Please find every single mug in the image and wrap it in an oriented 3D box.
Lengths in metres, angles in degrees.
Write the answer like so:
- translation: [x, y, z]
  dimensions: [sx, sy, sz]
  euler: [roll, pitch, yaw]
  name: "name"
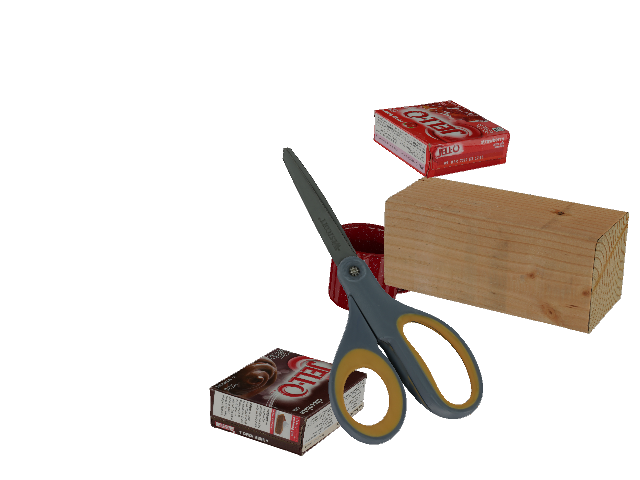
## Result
- translation: [0.065, 0.035, 1.269]
  dimensions: [0.117, 0.081, 0.093]
  euler: [3, 24, -9]
  name: "mug"

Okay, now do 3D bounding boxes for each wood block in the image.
- translation: [0.170, 0.008, 1.002]
  dimensions: [0.206, 0.090, 0.090]
  euler: [13, 25, 31]
  name: "wood block"

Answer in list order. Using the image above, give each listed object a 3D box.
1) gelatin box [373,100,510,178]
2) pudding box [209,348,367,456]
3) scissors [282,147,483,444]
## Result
- translation: [0.094, -0.082, 0.841]
  dimensions: [0.073, 0.030, 0.089]
  euler: [-10, 28, -23]
  name: "gelatin box"
- translation: [-0.025, 0.131, 0.883]
  dimensions: [0.090, 0.039, 0.113]
  euler: [12, 19, 26]
  name: "pudding box"
- translation: [0.010, 0.037, 0.636]
  dimensions: [0.096, 0.202, 0.016]
  euler: [-39, -19, -16]
  name: "scissors"
